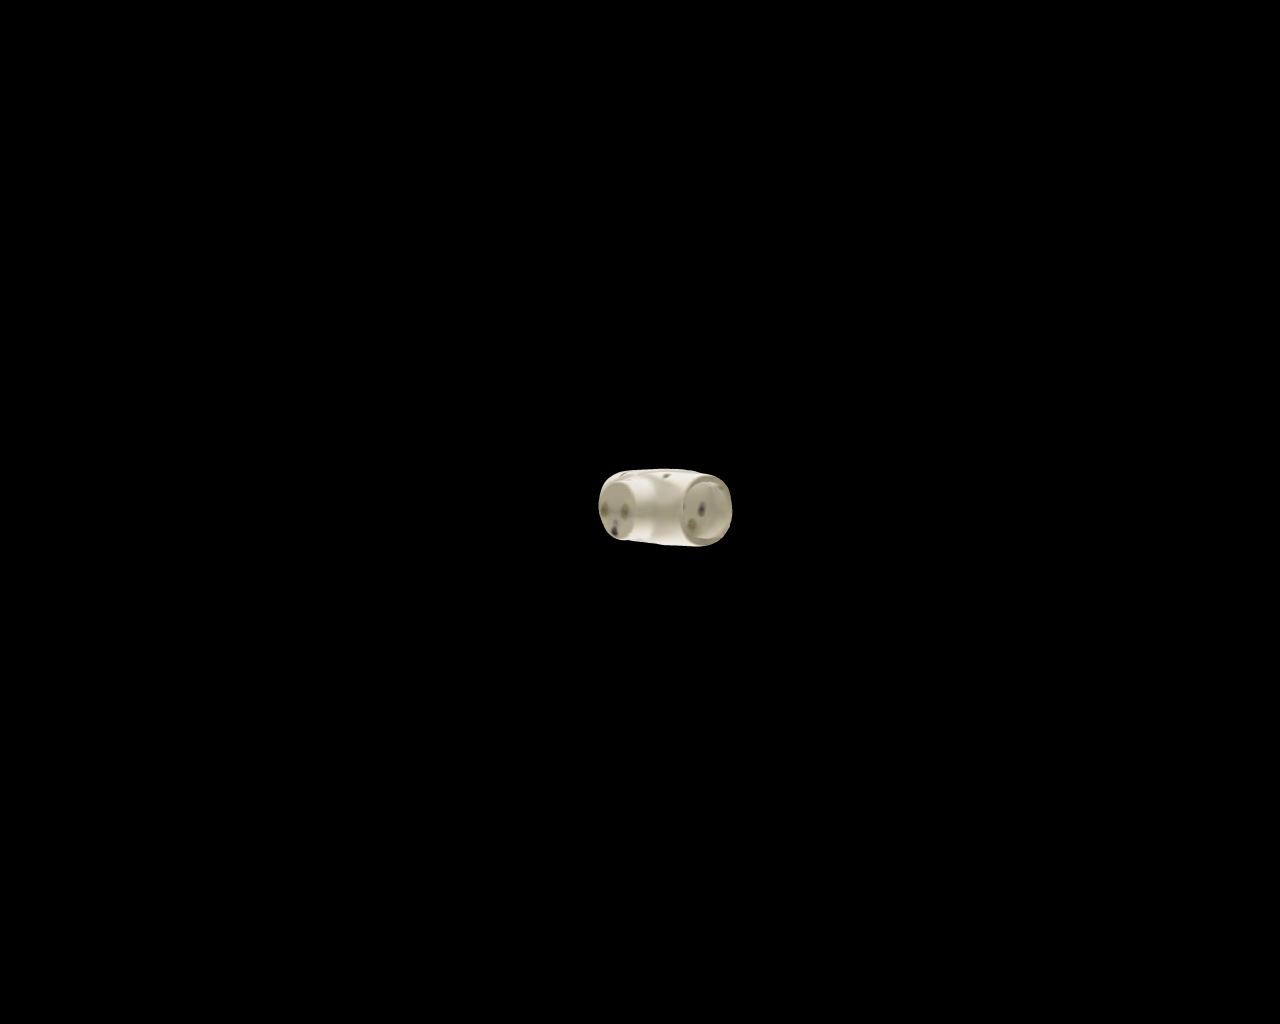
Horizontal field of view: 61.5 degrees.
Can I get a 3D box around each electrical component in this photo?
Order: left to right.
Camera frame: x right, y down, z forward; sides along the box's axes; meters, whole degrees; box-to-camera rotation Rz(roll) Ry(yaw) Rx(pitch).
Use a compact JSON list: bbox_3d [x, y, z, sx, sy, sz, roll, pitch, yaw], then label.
[{"bbox_3d":[0.001,-0.003,0.650,0.079,0.043,0.077,-4,6,-39],"label":"electrical component"}]
